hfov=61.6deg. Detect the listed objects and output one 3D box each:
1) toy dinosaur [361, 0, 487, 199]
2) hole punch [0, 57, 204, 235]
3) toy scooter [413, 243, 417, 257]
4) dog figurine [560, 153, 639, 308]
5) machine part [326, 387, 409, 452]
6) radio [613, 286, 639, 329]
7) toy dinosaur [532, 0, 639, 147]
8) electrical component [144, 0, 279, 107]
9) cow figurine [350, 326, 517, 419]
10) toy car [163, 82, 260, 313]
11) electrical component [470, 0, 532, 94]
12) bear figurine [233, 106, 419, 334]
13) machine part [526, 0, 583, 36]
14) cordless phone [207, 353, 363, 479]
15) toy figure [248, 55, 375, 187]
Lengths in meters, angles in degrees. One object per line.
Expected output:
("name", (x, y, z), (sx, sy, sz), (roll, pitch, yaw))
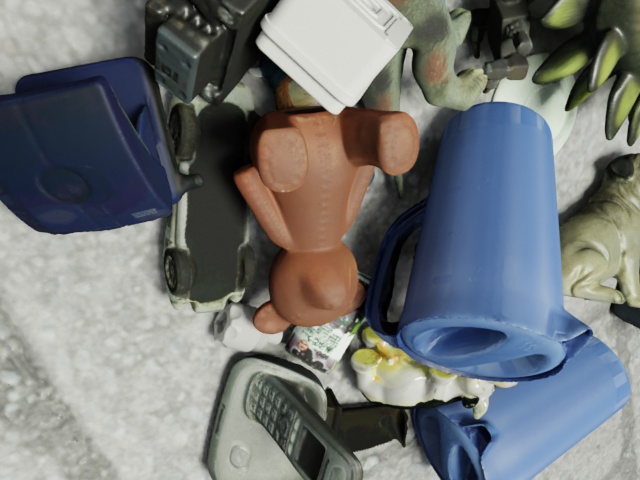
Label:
("toy dinosaur", (0.071, -0.238, 0.440), (0.192, 0.131, 0.404), (14, 104, -16))
("hole punch", (-0.165, -0.058, 0.367), (0.142, 0.092, 0.115), (-9, 110, 5))
("toy scooter", (0.157, 0.051, 0.592), (0.135, 0.075, 0.183), (0, 104, -24))
("dog figurine", (0.332, -0.021, 0.653), (0.172, 0.121, 0.190), (9, 88, -31))
("machine part", (0.038, 0.207, 0.602), (0.139, 0.039, 0.084), (5, 96, -26))
("radio", (0.490, 0.022, 0.711), (0.073, 0.131, 0.229), (2, 104, -27))
("toy dinosaur", (0.310, -0.193, 0.495), (0.471, 0.105, 0.198), (17, 120, -40))
("electrical component", (-0.062, -0.158, 0.368), (0.058, 0.115, 0.134), (36, 68, -4))
("cow figurine", (0.121, 0.147, 0.566), (0.168, 0.068, 0.098), (4, 127, 17))
("toy car", (-0.092, -0.033, 0.454), (0.073, 0.056, 0.201), (-4, 109, -32))
("electrical component", (0.168, -0.189, 0.506), (0.045, 0.102, 0.078), (-10, 152, 12))
("bear figurine", (-0.002, -0.003, 0.422), (0.120, 0.132, 0.195), (-8, 109, -18))
("machine part", (0.273, -0.252, 0.551), (0.243, 0.079, 0.079), (8, 102, -27))
("cordless phone", (-0.025, 0.201, 0.485), (0.088, 0.184, 0.146), (10, 101, -33))
("toy figure", (-0.002, -0.110, 0.474), (0.064, 0.058, 0.154), (-51, 122, -34))
